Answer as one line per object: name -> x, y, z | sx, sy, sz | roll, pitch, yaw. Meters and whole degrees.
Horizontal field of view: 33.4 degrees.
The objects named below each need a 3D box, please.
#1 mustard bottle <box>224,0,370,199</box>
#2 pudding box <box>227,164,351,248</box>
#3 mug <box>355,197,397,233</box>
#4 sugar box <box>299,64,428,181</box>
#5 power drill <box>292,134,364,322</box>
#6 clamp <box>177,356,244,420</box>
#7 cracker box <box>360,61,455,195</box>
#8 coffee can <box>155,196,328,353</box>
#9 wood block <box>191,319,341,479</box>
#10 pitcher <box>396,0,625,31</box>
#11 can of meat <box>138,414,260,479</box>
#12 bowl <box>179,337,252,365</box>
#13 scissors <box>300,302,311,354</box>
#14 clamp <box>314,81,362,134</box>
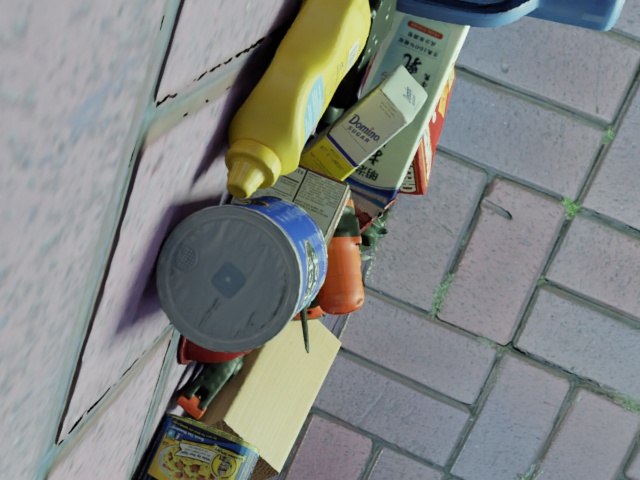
mustard bottle -> -0.022, -0.107, 0.805 | 0.096, 0.058, 0.191 | 109, 6, -58
pudding box -> -0.037, -0.011, 0.897 | 0.039, 0.090, 0.113 | 69, 45, -80
mug -> 0.020, -0.039, 1.222 | 0.117, 0.081, 0.093 | -44, 178, 27
sugar box -> 0.014, -0.077, 0.955 | 0.176, 0.048, 0.093 | -37, -171, 27
power drill -> -0.007, 0.001, 1.120 | 0.188, 0.057, 0.184 | 128, -43, -70
clamp -> -0.101, 0.127, 1.091 | 0.171, 0.039, 0.120 | -50, 173, -46
cracker box -> 0.113, -0.187, 1.311 | 0.164, 0.072, 0.213 | 76, 24, -48
coffee can -> -0.053, 0.021, 0.798 | 0.140, 0.103, 0.103 | -32, 145, -80
wood block -> -0.066, 0.173, 1.214 | 0.090, 0.090, 0.205 | -33, -161, 40
pitcher -> 0.173, -0.272, 1.014 | 0.145, 0.243, 0.149 | -41, 147, -72
can of meat -> -0.117, 0.222, 1.017 | 0.057, 0.102, 0.084 | 94, 18, -70
bowl -> -0.072, 0.053, 0.995 | 0.162, 0.055, 0.162 | 25, 89, -85
scissors -> -0.015, 0.031, 0.965 | 0.202, 0.016, 0.096 | -123, -142, -80
clamp -> 0.025, -0.156, 1.150 | 0.210, 0.036, 0.164 | 104, 11, -69
